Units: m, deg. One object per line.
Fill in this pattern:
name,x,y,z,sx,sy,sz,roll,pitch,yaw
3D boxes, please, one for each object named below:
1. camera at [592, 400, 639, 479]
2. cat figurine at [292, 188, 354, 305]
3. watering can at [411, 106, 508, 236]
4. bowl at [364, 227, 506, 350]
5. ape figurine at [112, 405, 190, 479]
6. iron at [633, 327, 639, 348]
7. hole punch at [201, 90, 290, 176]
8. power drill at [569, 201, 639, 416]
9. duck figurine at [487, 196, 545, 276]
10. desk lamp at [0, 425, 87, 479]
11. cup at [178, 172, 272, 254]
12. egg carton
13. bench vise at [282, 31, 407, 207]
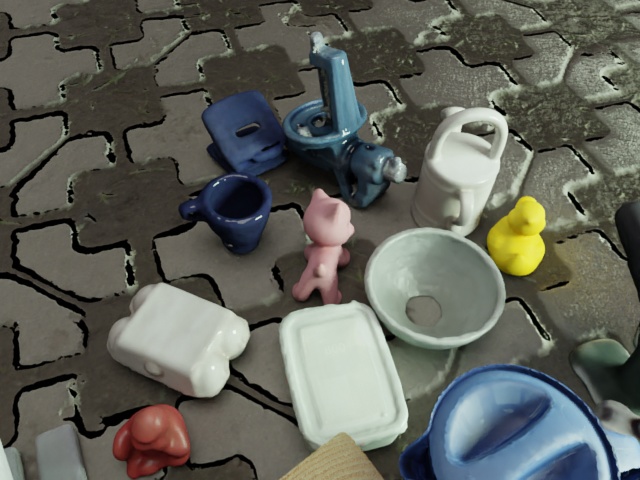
camera,0.320,0.248,0.561,0.143,0.101,0.137,27,56,16
cat figurine,0.007,0.003,0.720,0.067,0.118,0.128,9,52,4
watering can,0.183,-0.104,0.765,0.101,0.194,0.172,-16,55,-15
bowl,0.135,0.070,0.704,0.167,0.075,0.167,2,52,-2
ape figurine,-0.168,0.196,0.577,0.077,0.092,0.076,18,54,11
iron,0.514,0.060,0.692,0.259,0.141,0.118,-16,55,-15
hole punch,-0.108,-0.156,0.852,0.109,0.091,0.101,-30,60,-23
power drill,0.351,0.102,0.607,0.076,0.208,0.229,-15,55,-14
duck figurine,0.271,-0.011,0.767,0.077,0.086,0.104,14,53,8
desk lamp,-0.264,0.229,0.469,0.118,0.213,0.202,-20,56,-18
cup,-0.120,-0.024,0.747,0.118,0.095,0.091,-9,53,-10
egg carton,-0.162,0.114,0.655,0.150,0.069,0.107,19,54,11
bench vise,0.040,-0.167,0.788,0.207,0.220,0.122,22,54,13
